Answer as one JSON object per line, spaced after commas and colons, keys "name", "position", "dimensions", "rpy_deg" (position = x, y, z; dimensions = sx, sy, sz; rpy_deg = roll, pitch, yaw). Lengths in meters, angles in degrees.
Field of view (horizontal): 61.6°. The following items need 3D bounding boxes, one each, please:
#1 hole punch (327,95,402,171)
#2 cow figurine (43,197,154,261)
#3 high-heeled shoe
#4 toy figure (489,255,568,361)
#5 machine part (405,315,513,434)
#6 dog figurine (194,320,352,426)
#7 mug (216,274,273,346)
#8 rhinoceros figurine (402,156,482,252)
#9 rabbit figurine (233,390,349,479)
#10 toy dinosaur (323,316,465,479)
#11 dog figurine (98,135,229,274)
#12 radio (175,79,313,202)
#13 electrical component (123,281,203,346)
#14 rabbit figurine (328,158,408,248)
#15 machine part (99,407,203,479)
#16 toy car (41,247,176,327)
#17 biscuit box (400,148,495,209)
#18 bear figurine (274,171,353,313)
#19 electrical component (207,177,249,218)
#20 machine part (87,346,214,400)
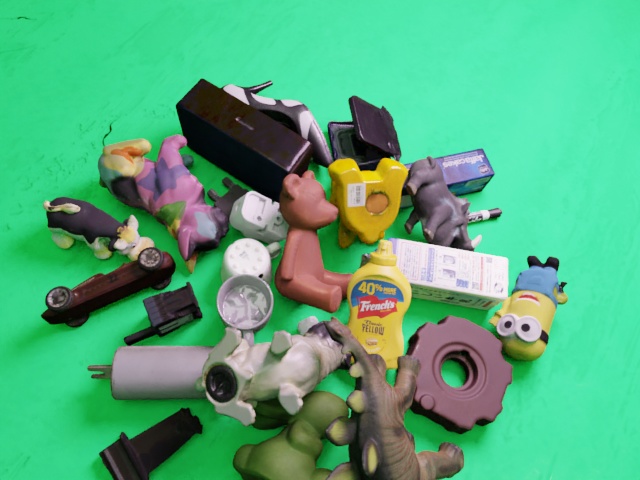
{"name": "hole punch", "position": [0.080, -0.184, 0.984], "dimensions": [0.115, 0.092, 0.142], "rpy_deg": [14, 51, -35]}
{"name": "cow figurine", "position": [-0.345, -0.019, 0.847], "dimensions": [0.167, 0.098, 0.068], "rpy_deg": [16, 59, 1]}
{"name": "high-heeled shoe", "position": [-0.095, -0.196, 0.966], "dimensions": [0.145, 0.086, 0.249], "rpy_deg": [-32, 69, -16]}
{"name": "toy figure", "position": [0.350, 0.112, 0.879], "dimensions": [0.089, 0.082, 0.180], "rpy_deg": [44, 58, -18]}
{"name": "machine part", "position": [0.210, 0.205, 0.835], "dimensions": [0.179, 0.056, 0.179], "rpy_deg": [3, 66, -7]}
{"name": "dog figurine", "position": [-0.058, 0.174, 0.751], "dimensions": [0.173, 0.190, 0.121], "rpy_deg": [-1, 88, 21]}
{"name": "mug", "position": [-0.109, 0.116, 0.809], "dimensions": [0.081, 0.107, 0.109], "rpy_deg": [-11, 72, -10]}
{"name": "rhinoceros figurine", "position": [0.200, -0.048, 0.907], "dimensions": [0.112, 0.073, 0.190], "rpy_deg": [-35, 106, -18]}
{"name": "rabbit figurine", "position": [-0.033, 0.281, 0.760], "dimensions": [0.159, 0.121, 0.170], "rpy_deg": [29, 48, 14]}
{"name": "toy dinosaur", "position": [0.098, 0.319, 0.705], "dimensions": [0.198, 0.105, 0.471], "rpy_deg": [-32, 100, -47]}
{"name": "dog figurine", "position": [-0.252, -0.052, 0.870], "dimensions": [0.192, 0.108, 0.219], "rpy_deg": [-11, 70, -12]}
{"name": "radio", "position": [-0.128, -0.161, 0.916], "dimensions": [0.230, 0.131, 0.073], "rpy_deg": [33, 67, 8]}
{"name": "electrical component", "position": [-0.241, 0.115, 0.813], "dimensions": [0.119, 0.074, 0.048], "rpy_deg": [-23, 71, -13]}
{"name": "rabbit figurine", "position": [0.070, -0.070, 0.900], "dimensions": [0.122, 0.173, 0.162], "rpy_deg": [-14, 113, -12]}
{"name": "machine part", "position": [-0.234, 0.288, 0.756], "dimensions": [0.139, 0.039, 0.084], "rpy_deg": [-29, 67, -16]}
{"name": "toy car", "position": [-0.318, 0.069, 0.815], "dimensions": [0.202, 0.089, 0.053], "rpy_deg": [-24, 71, -15]}
{"name": "biscuit box", "position": [0.209, -0.109, 0.972], "dimensions": [0.203, 0.059, 0.063], "rpy_deg": [-13, 68, -12]}
{"name": "bear figurine", "position": [-0.006, -0.003, 0.836], "dimensions": [0.132, 0.120, 0.195], "rpy_deg": [14, 101, 16]}
{"name": "electrical component", "position": [-0.148, -0.065, 0.931], "dimensions": [0.094, 0.021, 0.063], "rpy_deg": [42, 68, 12]}
{"name": "machine part", "position": [-0.208, 0.192, 0.780], "dimensions": [0.243, 0.079, 0.079], "rpy_deg": [1, 66, -7]}
